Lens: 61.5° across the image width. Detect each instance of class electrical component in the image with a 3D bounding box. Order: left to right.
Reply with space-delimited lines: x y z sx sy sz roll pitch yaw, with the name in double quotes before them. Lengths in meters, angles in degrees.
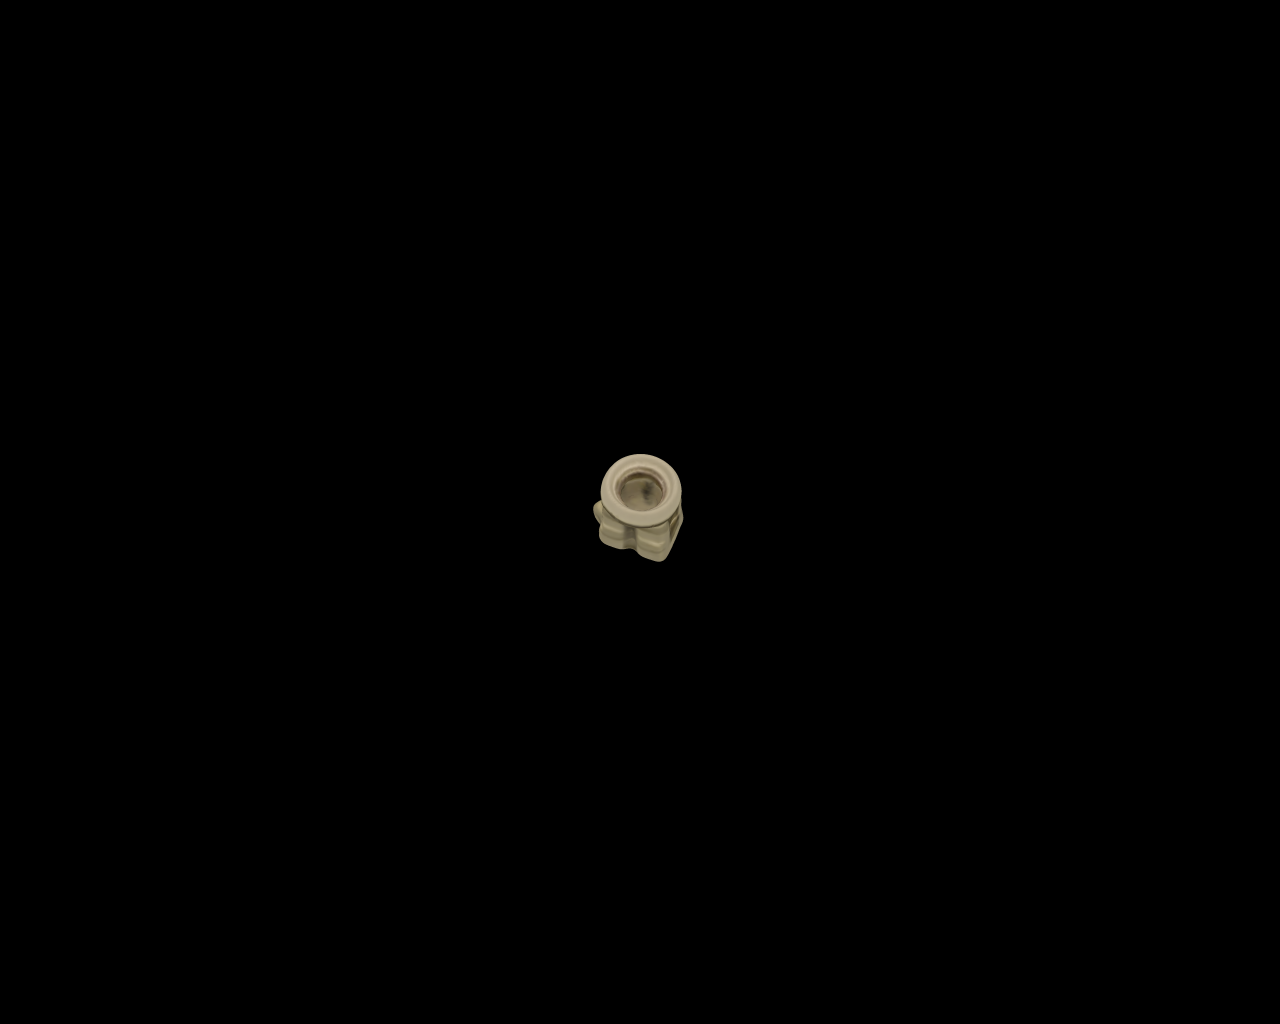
"electrical component" 0.001 -0.003 0.650 0.066 0.048 0.055 18 -28 10
